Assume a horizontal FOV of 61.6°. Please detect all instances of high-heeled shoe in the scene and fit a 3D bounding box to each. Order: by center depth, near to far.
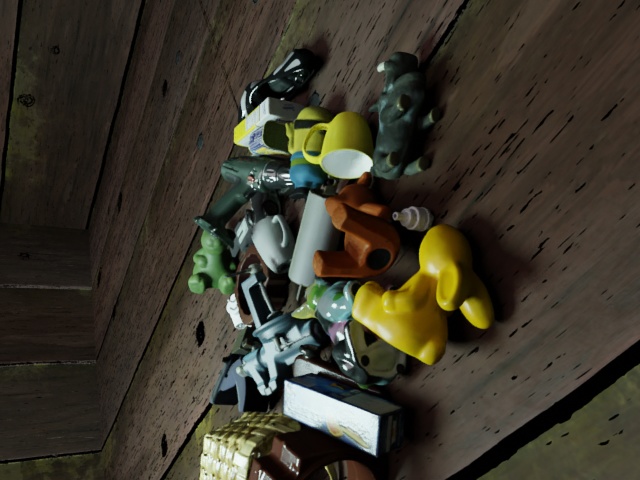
[{"bbox_3d":[-0.095,-0.306,1.145,0.248,0.086,0.145,-49,33,26],"label":"high-heeled shoe"}]

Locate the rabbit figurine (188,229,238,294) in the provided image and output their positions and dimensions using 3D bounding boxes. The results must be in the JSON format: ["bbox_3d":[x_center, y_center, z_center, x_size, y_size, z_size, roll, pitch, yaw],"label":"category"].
[{"bbox_3d":[-0.254,0.031,1.345,0.159,0.121,0.170,-89,9,-50],"label":"rabbit figurine"}]

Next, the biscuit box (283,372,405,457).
[{"bbox_3d":[0.030,0.258,0.814,0.203,0.059,0.062,6,94,46],"label":"biscuit box"}]

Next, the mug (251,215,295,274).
[{"bbox_3d":[-0.083,0.007,1.105,0.109,0.081,0.107,-56,51,42],"label":"mug"}]

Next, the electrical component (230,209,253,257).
[{"bbox_3d":[-0.170,-0.007,1.272,0.119,0.048,0.075,-61,39,34],"label":"electrical component"}]

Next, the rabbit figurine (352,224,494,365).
[{"bbox_3d":[0.142,0.061,0.697,0.173,0.122,0.162,-62,27,0],"label":"rabbit figurine"}]

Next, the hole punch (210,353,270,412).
[{"bbox_3d":[-0.156,0.305,1.134,0.092,0.142,0.115,13,80,30],"label":"hole punch"}]

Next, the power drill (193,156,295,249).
[{"bbox_3d":[-0.155,-0.087,1.110,0.232,0.086,0.207,24,79,43],"label":"power drill"}]

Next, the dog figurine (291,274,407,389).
[{"bbox_3d":[0.037,0.136,0.866,0.219,0.108,0.191,-21,70,60],"label":"dog figurine"}]

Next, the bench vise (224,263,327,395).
[{"bbox_3d":[-0.099,0.165,1.043,0.223,0.129,0.240,-37,72,41],"label":"bench vise"}]

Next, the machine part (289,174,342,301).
[{"bbox_3d":[-0.002,-0.003,0.971,0.079,0.079,0.243,35,115,55],"label":"machine part"}]

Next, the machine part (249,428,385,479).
[{"bbox_3d":[-0.004,0.390,0.796,0.087,0.201,0.201,9,93,56],"label":"machine part"}]

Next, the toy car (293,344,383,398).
[{"bbox_3d":[0.030,0.237,0.893,0.202,0.053,0.089,9,94,44],"label":"toy car"}]

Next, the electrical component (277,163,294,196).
[{"bbox_3d":[-0.066,-0.132,1.146,0.094,0.021,0.063,-35,56,52],"label":"electrical component"}]

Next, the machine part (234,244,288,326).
[{"bbox_3d":[-0.132,0.099,1.188,0.179,0.056,0.179,-17,70,56],"label":"machine part"}]

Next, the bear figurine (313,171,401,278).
[{"bbox_3d":[0.047,-0.032,0.827,0.120,0.132,0.196,-64,28,28],"label":"bear figurine"}]

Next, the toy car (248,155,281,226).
[{"bbox_3d":[-0.129,-0.110,1.217,0.073,0.056,0.202,-31,60,45],"label":"toy car"}]

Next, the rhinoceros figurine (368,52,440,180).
[{"bbox_3d":[0.122,-0.186,0.811,0.112,0.073,0.190,-161,77,-68],"label":"rhinoceros figurine"}]

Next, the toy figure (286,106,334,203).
[{"bbox_3d":[-0.013,-0.162,1.013,0.089,0.082,0.180,-7,71,39],"label":"toy figure"}]

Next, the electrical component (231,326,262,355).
[{"bbox_3d":[-0.173,0.247,1.247,0.102,0.045,0.078,-46,20,42],"label":"electrical component"}]
